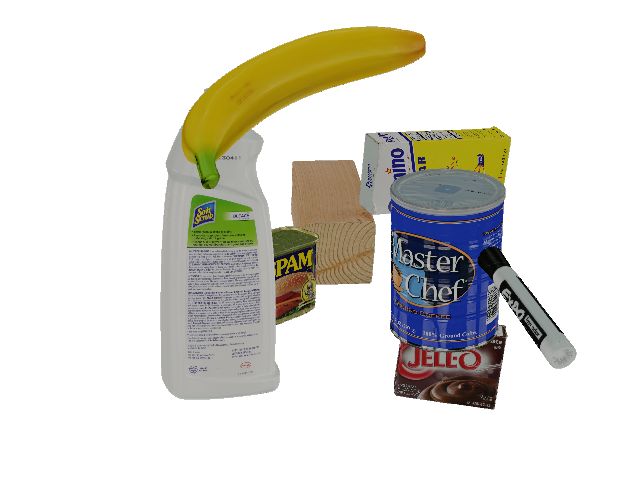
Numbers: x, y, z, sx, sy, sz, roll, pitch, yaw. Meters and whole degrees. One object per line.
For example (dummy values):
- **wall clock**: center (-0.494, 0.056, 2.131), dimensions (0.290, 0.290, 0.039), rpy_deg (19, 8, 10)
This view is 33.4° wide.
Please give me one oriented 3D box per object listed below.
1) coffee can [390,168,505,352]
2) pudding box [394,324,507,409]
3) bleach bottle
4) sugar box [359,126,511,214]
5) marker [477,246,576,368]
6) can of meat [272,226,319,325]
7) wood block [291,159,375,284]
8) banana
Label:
- **coffee can**: center (0.115, 0.017, 0.976), dimensions (0.103, 0.140, 0.103), rpy_deg (-1, 23, 0)
- **pudding box**: center (0.141, 0.130, 1.165), dimensions (0.113, 0.090, 0.039), rpy_deg (7, 23, 3)
- **bleach bottle**: center (-0.077, 0.003, 0.867), dimensions (0.102, 0.251, 0.068), rpy_deg (-3, 20, -21)
- **sugar box**: center (0.138, -0.084, 1.282), dimensions (0.176, 0.093, 0.048), rpy_deg (-6, 26, -21)
- **marker**: center (0.137, 0.042, 0.726), dimensions (0.020, 0.020, 0.121), rpy_deg (0, 33, -20)
- **can of meat**: center (-0.050, 0.040, 1.135), dimensions (0.058, 0.084, 0.101), rpy_deg (19, 26, 41)
- **wood block**: center (0.013, -0.028, 1.435), dimensions (0.090, 0.090, 0.206), rpy_deg (-1, 27, -6)
- **banana**: center (-0.020, -0.094, 0.673), dimensions (0.070, 0.037, 0.197), rpy_deg (40, 58, 22)
